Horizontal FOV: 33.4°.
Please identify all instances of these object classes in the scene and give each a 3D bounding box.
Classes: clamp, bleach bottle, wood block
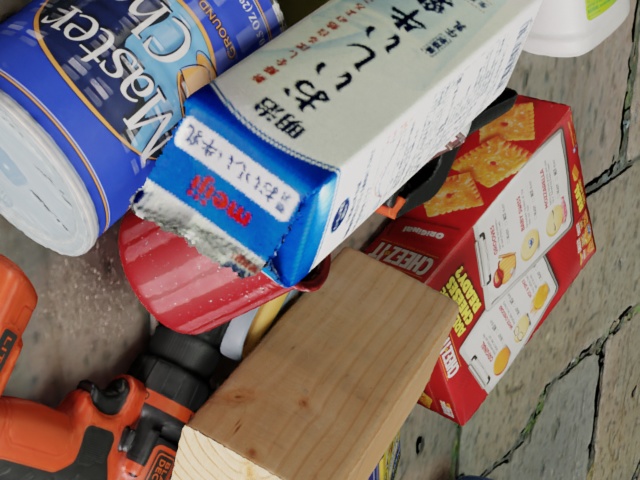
[{"bbox_3d":[0.091,-0.083,0.785,0.120,0.039,0.171,40,77,-45],"label":"clamp"},{"bbox_3d":[0.182,-0.271,0.793,0.102,0.068,0.251,-40,131,-34],"label":"bleach bottle"},{"bbox_3d":[0.001,0.103,0.656,0.205,0.090,0.091,-47,160,-51],"label":"wood block"}]

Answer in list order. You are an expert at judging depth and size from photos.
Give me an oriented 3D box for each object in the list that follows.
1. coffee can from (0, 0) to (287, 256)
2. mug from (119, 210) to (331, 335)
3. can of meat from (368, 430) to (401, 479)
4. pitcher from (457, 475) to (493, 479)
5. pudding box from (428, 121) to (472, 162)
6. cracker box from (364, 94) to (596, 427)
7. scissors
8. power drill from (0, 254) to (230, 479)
[{"bbox_3d":[-0.097,-0.076,0.504,0.140,0.103,0.103,-46,137,-28],"label":"coffee can"},{"bbox_3d":[-0.058,-0.010,0.577,0.117,0.082,0.093,64,25,3],"label":"mug"},{"bbox_3d":[0.028,0.147,0.775,0.102,0.057,0.084,-64,155,-55],"label":"can of meat"},{"bbox_3d":[0.102,0.321,0.913,0.242,0.145,0.149,-52,172,-27],"label":"pitcher"},{"bbox_3d":[0.064,-0.122,0.683,0.090,0.039,0.113,39,49,-27],"label":"pudding box"},{"bbox_3d":[0.130,0.013,0.849,0.213,0.072,0.164,-47,136,-26],"label":"cracker box"},{"bbox_3d":[-0.004,0.001,0.679,0.201,0.016,0.096,-56,164,-28],"label":"scissors"},{"bbox_3d":[-0.130,0.079,0.570,0.187,0.057,0.184,44,63,-49],"label":"power drill"}]
